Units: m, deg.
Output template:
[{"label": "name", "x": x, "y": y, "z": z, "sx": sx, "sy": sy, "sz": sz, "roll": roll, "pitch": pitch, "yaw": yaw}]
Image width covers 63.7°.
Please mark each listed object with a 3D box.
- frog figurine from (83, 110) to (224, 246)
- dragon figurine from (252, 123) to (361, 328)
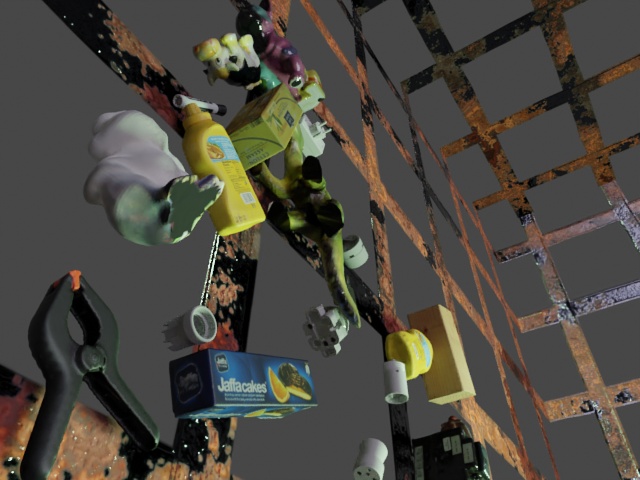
[{"label": "frog figurine", "x": -0.202, "y": -0.071, "z": 0.563, "sx": 0.160, "sy": 0.120, "sz": 0.139, "roll": 32, "pitch": 29, "yaw": 13}, {"label": "dragon figurine", "x": 0.003, "y": -0.047, "z": 0.940, "sx": 0.413, "sy": 0.121, "sz": 0.243, "roll": 68, "pitch": 15, "yaw": 7}]
